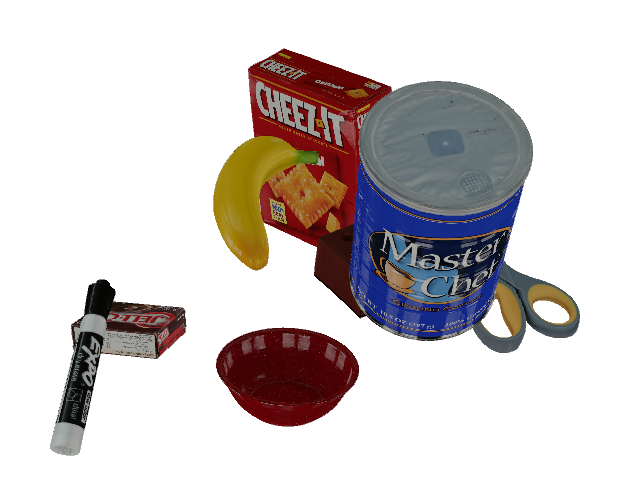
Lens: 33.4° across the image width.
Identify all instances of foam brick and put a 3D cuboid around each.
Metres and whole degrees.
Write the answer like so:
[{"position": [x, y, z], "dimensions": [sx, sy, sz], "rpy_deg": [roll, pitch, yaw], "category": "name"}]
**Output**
[{"position": [0.038, 0.028, 1.040], "dimensions": [0.052, 0.051, 0.078], "rpy_deg": [-21, 44, -31], "category": "foam brick"}]

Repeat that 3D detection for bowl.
[{"position": [-0.038, 0.163, 1.213], "dimensions": [0.162, 0.055, 0.162], "rpy_deg": [2, 26, -1], "category": "bowl"}]

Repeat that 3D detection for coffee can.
[{"position": [0.072, -0.016, 0.681], "dimensions": [0.103, 0.103, 0.140], "rpy_deg": [0, -37, -1], "category": "coffee can"}]

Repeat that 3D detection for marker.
[{"position": [-0.154, 0.080, 0.696], "dimensions": [0.020, 0.121, 0.020], "rpy_deg": [5, -31, 3], "category": "marker"}]

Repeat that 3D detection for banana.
[{"position": [-0.053, -0.043, 0.884], "dimensions": [0.069, 0.037, 0.197], "rpy_deg": [12, 34, 8], "category": "banana"}]

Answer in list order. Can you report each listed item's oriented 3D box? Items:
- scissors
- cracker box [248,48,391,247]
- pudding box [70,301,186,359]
[{"position": [0.164, 0.022, 0.903], "dimensions": [0.096, 0.016, 0.201], "rpy_deg": [4, 38, 3], "category": "scissors"}, {"position": [0.001, -0.093, 1.233], "dimensions": [0.164, 0.214, 0.072], "rpy_deg": [26, 45, 34], "category": "cracker box"}, {"position": [-0.231, 0.107, 1.293], "dimensions": [0.114, 0.039, 0.090], "rpy_deg": [2, 15, 15], "category": "pudding box"}]
